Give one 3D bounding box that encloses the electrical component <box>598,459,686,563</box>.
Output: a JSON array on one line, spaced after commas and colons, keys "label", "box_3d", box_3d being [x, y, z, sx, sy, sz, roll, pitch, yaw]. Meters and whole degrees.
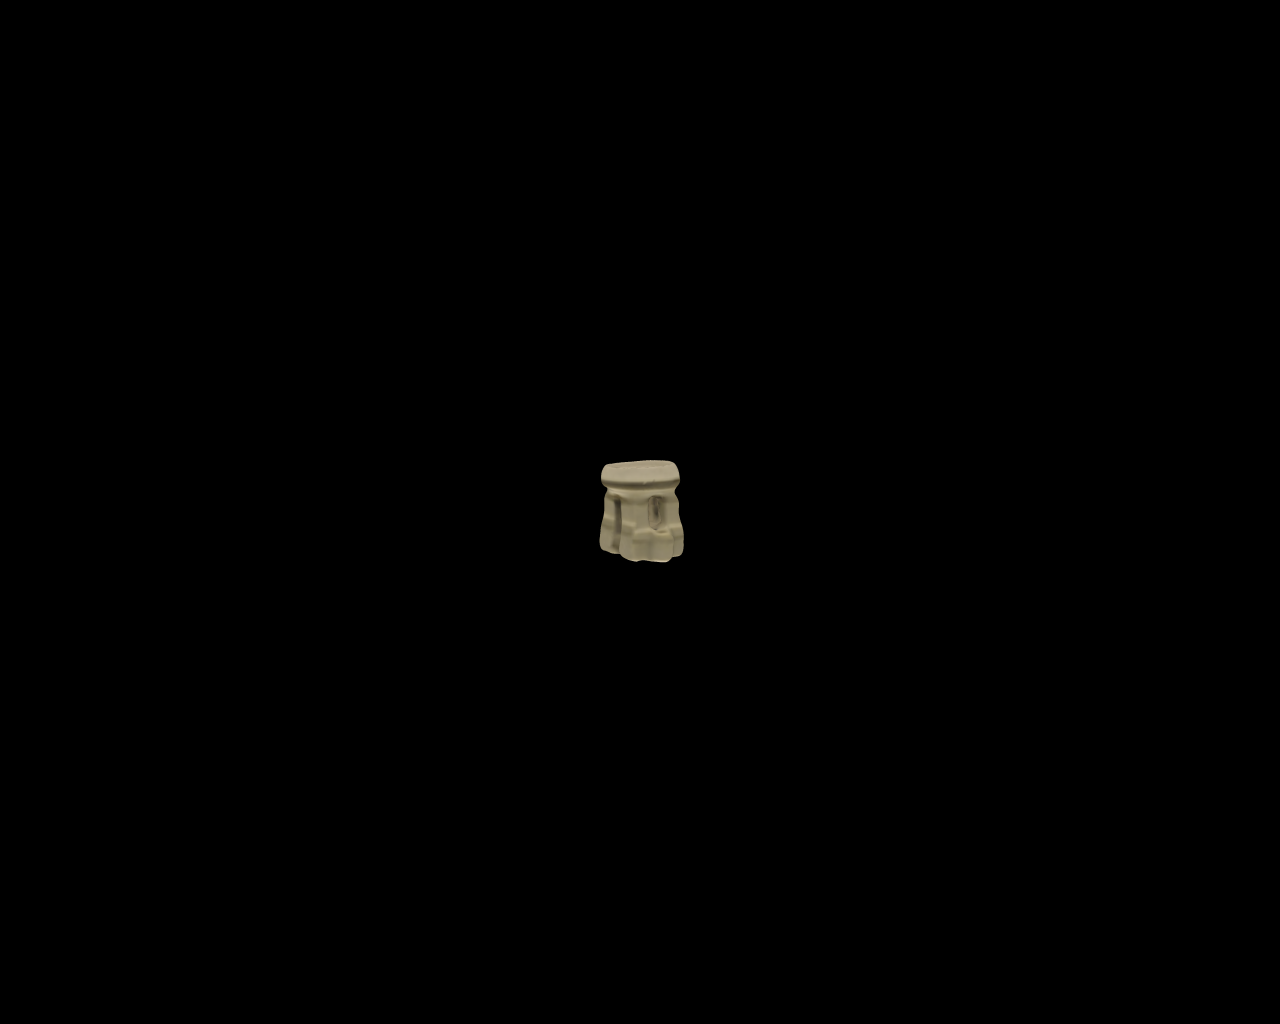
[{"label": "electrical component", "box_3d": [0.001, -0.003, 0.650, 0.048, 0.055, 0.066, -6, 11, -31]}]
